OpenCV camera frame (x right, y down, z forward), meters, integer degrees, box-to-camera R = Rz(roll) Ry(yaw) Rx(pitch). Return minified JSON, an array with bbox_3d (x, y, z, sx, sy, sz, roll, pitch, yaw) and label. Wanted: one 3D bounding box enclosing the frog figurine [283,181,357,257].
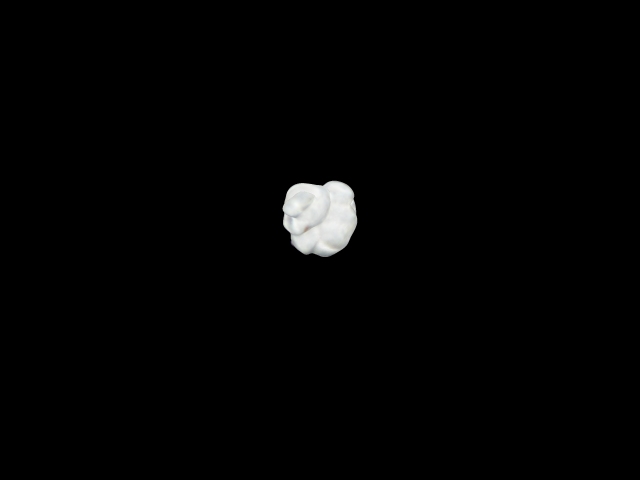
[{"bbox_3d":[0.003,-0.043,0.850,0.123,0.138,0.157,43,-10,10],"label":"frog figurine"}]
